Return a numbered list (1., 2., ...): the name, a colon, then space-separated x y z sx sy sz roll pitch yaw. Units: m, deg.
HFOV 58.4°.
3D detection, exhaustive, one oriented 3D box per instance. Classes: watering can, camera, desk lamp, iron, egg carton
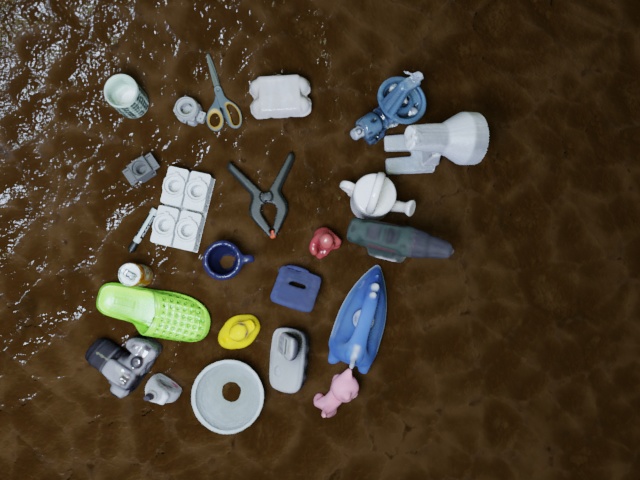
1. watering can: 0.133 -0.101 1.318 0.173 0.194 0.101 -1 85 -1
2. camera: -0.463 0.275 1.324 0.137 0.101 0.143 34 86 2
3. desk lamp: 0.262 -0.219 1.321 0.203 0.213 0.118 -4 85 -1
4. iron: 0.102 0.177 1.321 0.118 0.141 0.258 17 85 1
5. egg carton: -0.096 -0.349 1.398 0.150 0.069 0.107 -4 85 -1

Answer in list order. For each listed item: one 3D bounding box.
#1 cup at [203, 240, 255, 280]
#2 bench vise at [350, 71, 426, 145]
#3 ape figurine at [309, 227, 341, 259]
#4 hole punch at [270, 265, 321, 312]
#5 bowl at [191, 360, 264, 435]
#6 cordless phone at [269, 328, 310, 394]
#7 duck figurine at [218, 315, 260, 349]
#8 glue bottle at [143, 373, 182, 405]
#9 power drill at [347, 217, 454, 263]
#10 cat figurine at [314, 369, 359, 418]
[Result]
1. cup: -0.210 0.049 1.350 0.117 0.095 0.092 -4 85 -1
2. bench vise: 0.171 -0.300 1.323 0.121 0.219 0.207 36 86 2
3. ape figurine: 0.012 0.005 1.359 0.078 0.092 0.076 1 85 -1
4. hole punch: -0.057 0.113 1.349 0.108 0.091 0.101 16 85 1
5. bowl: -0.210 0.359 1.334 0.167 0.074 0.167 0 85 -1
6. cordless phone: -0.072 0.275 1.288 0.094 0.185 0.148 2 85 0
7. duck figurine: -0.192 0.217 1.341 0.104 0.086 0.077 -29 86 -3
8. glue bottle: -0.363 0.341 1.284 0.078 0.173 0.037 31 85 2
9. power drill: 0.173 0.004 1.303 0.229 0.208 0.076 13 85 0
10. cat figurine: 0.043 0.356 1.317 0.067 0.117 0.128 40 86 3
